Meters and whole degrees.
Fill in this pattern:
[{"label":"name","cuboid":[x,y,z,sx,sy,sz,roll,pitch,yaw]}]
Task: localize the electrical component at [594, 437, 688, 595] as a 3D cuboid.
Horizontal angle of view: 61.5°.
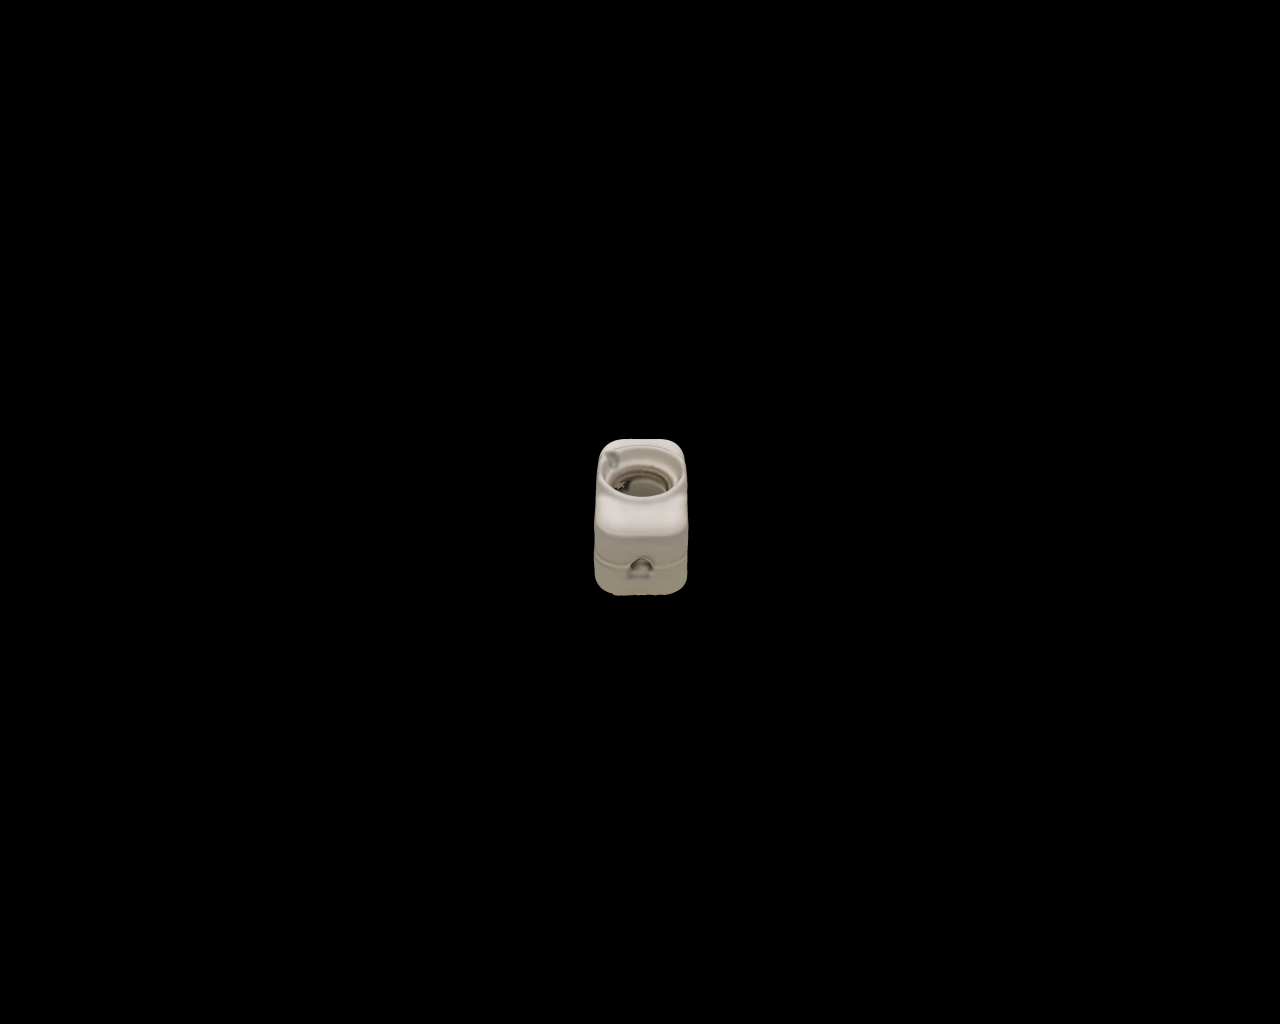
[{"label":"electrical component","cuboid":[0.001,-0.003,0.650,0.054,0.059,0.095,0,37,0]}]
